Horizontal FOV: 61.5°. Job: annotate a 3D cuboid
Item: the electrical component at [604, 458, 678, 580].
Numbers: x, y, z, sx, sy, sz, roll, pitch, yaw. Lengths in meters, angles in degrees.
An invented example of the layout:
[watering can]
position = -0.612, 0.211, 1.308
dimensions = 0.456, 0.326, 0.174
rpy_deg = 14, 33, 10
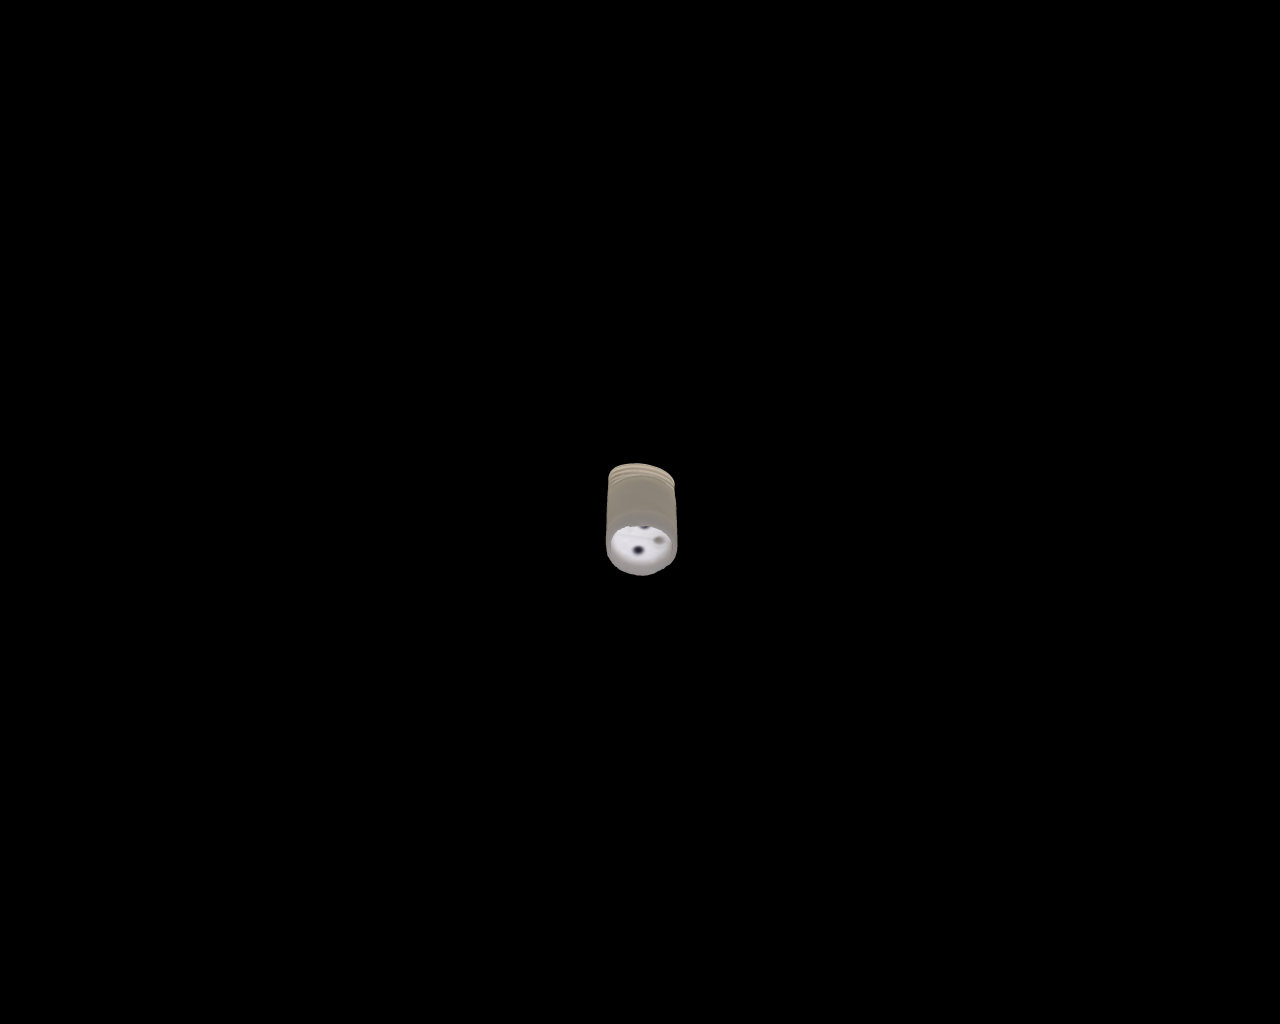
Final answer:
[electrical component]
position = 0.001, -0.003, 0.650
dimensions = 0.043, 0.043, 0.081
rpy_deg = 0, 40, 0
